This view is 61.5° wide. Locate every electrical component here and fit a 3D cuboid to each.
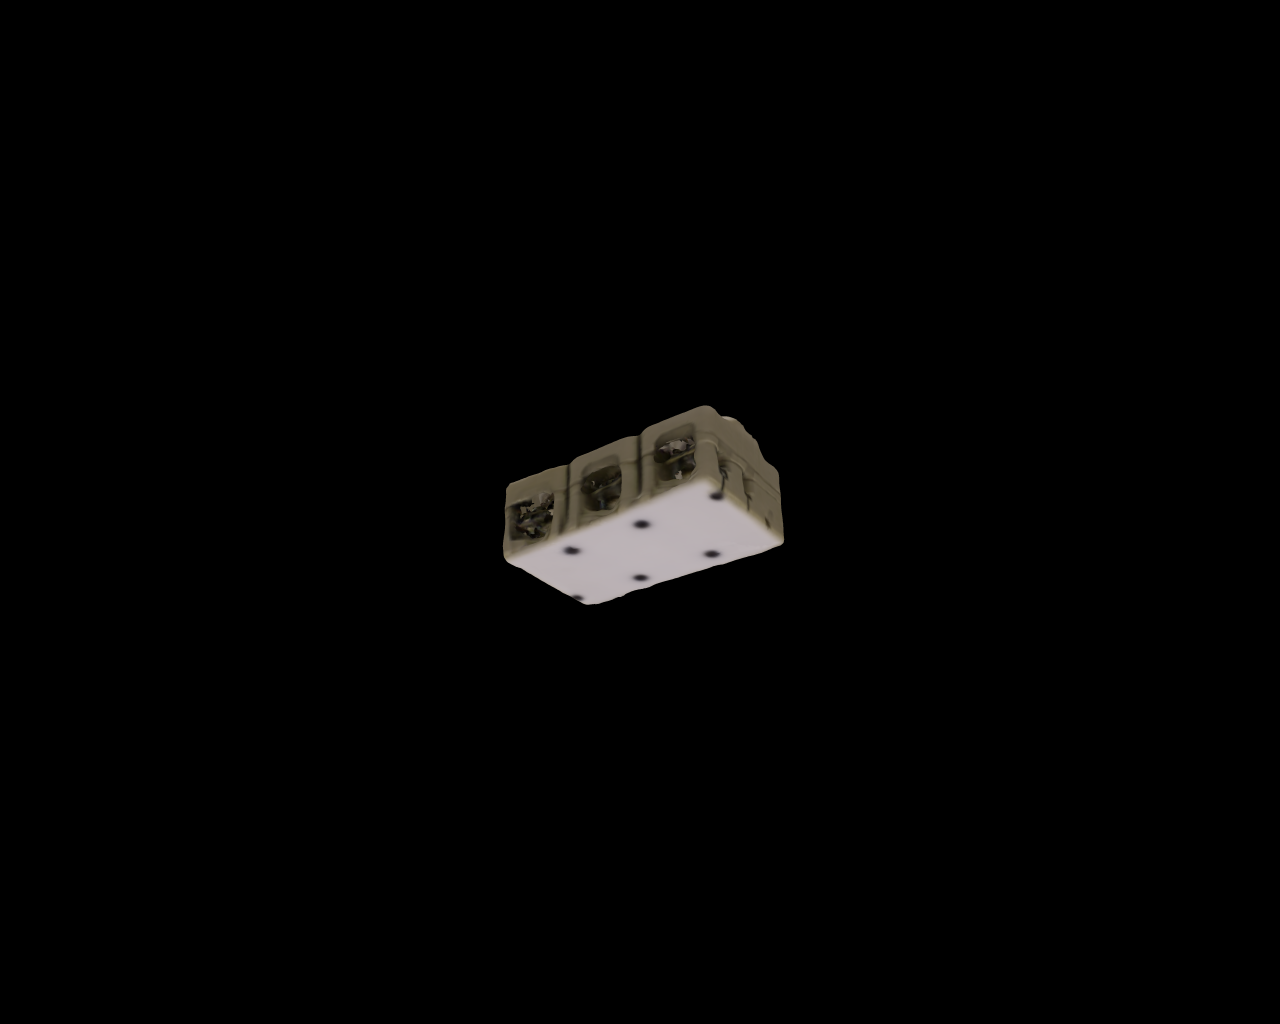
[{"bbox_3d":[0.001,-0.003,0.650,0.150,0.062,0.089,-19,-36,29],"label":"electrical component"}]
